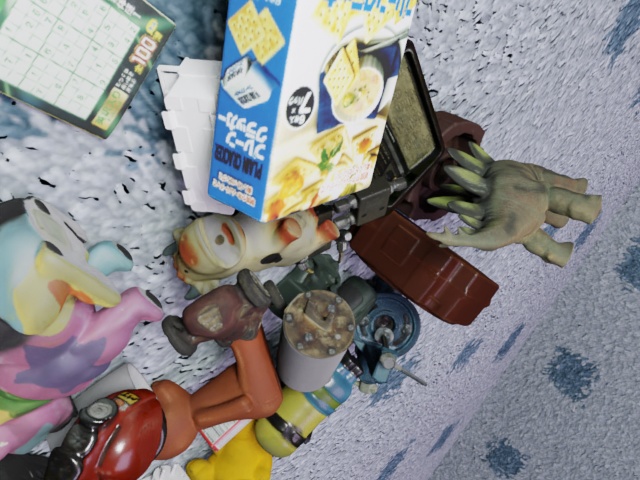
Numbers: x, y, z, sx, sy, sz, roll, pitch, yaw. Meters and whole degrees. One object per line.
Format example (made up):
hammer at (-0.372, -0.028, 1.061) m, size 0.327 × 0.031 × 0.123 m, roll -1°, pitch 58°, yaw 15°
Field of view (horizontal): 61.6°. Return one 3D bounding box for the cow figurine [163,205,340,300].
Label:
cow figurine at (-0.075, 0.000, 0.566) m, size 0.127 × 0.085 × 0.195 m, roll -36°, pitch 168°, yaw 24°

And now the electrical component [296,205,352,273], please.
electrical component at (-0.002, -0.002, 0.696) m, size 0.102 × 0.045 × 0.078 m, roll -18°, pitch 129°, yaw -41°

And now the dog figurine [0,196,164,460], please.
dog figurine at (-0.246, 0.091, 0.430) m, size 0.219 × 0.109 × 0.191 m, roll -47°, pitch 149°, yaw -3°

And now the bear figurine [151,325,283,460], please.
bear figurine at (-0.150, 0.187, 0.669) m, size 0.196 × 0.132 × 0.120 m, roll -16°, pitch 180°, yaw -3°

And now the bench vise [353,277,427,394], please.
bench vise at (0.098, 0.181, 0.905) m, size 0.241 × 0.129 × 0.223 m, roll -81°, pitch -165°, yaw -80°

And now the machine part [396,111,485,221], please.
machine part at (0.175, -0.111, 0.815) m, size 0.179 × 0.056 × 0.179 m, roll -32°, pitch 142°, yaw -29°

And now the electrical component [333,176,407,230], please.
electrical component at (0.059, -0.044, 0.634) m, size 0.094 × 0.021 × 0.063 m, roll -23°, pitch 152°, yaw -13°

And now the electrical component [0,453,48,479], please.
electrical component at (-0.294, 0.275, 0.542) m, size 0.058 × 0.115 × 0.134 m, roll -41°, pitch 147°, yaw -10°

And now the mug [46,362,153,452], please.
mug at (-0.227, 0.204, 0.575) m, size 0.107 × 0.110 × 0.080 m, roll -31°, pitch 151°, yaw -10°

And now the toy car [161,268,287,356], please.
toy car at (-0.081, 0.074, 0.520) m, size 0.089 × 0.053 × 0.202 m, roll -35°, pitch 170°, yaw -3°

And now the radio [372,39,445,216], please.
radio at (0.066, -0.129, 0.636) m, size 0.131 × 0.073 × 0.229 m, roll -50°, pitch 149°, yaw -3°

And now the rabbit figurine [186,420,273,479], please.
rabbit figurine at (-0.110, 0.308, 0.825) m, size 0.162 × 0.122 × 0.173 m, roll -17°, pitch 116°, yaw -47°

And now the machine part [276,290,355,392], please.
machine part at (-0.010, 0.122, 0.621) m, size 0.079 × 0.079 × 0.243 m, roll -37°, pitch 162°, yaw -23°

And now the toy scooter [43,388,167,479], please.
toy scooter at (-0.211, 0.208, 0.461) m, size 0.184 × 0.075 × 0.135 m, roll -63°, pitch 157°, yaw -18°

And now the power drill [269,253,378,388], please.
power drill at (-0.014, 0.124, 0.789) m, size 0.232 × 0.086 × 0.207 m, roll -42°, pitch 143°, yaw -14°

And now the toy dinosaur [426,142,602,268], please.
toy dinosaur at (0.245, -0.047, 0.701) m, size 0.471 × 0.199 × 0.105 m, roll -35°, pitch 145°, yaw -64°

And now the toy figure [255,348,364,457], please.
toy figure at (-0.018, 0.225, 0.760) m, size 0.180 × 0.082 × 0.089 m, roll -41°, pitch 177°, yaw 3°

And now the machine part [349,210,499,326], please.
machine part at (0.147, 0.034, 0.786) m, size 0.087 × 0.201 × 0.201 m, roll -55°, pitch 149°, yaw 9°
